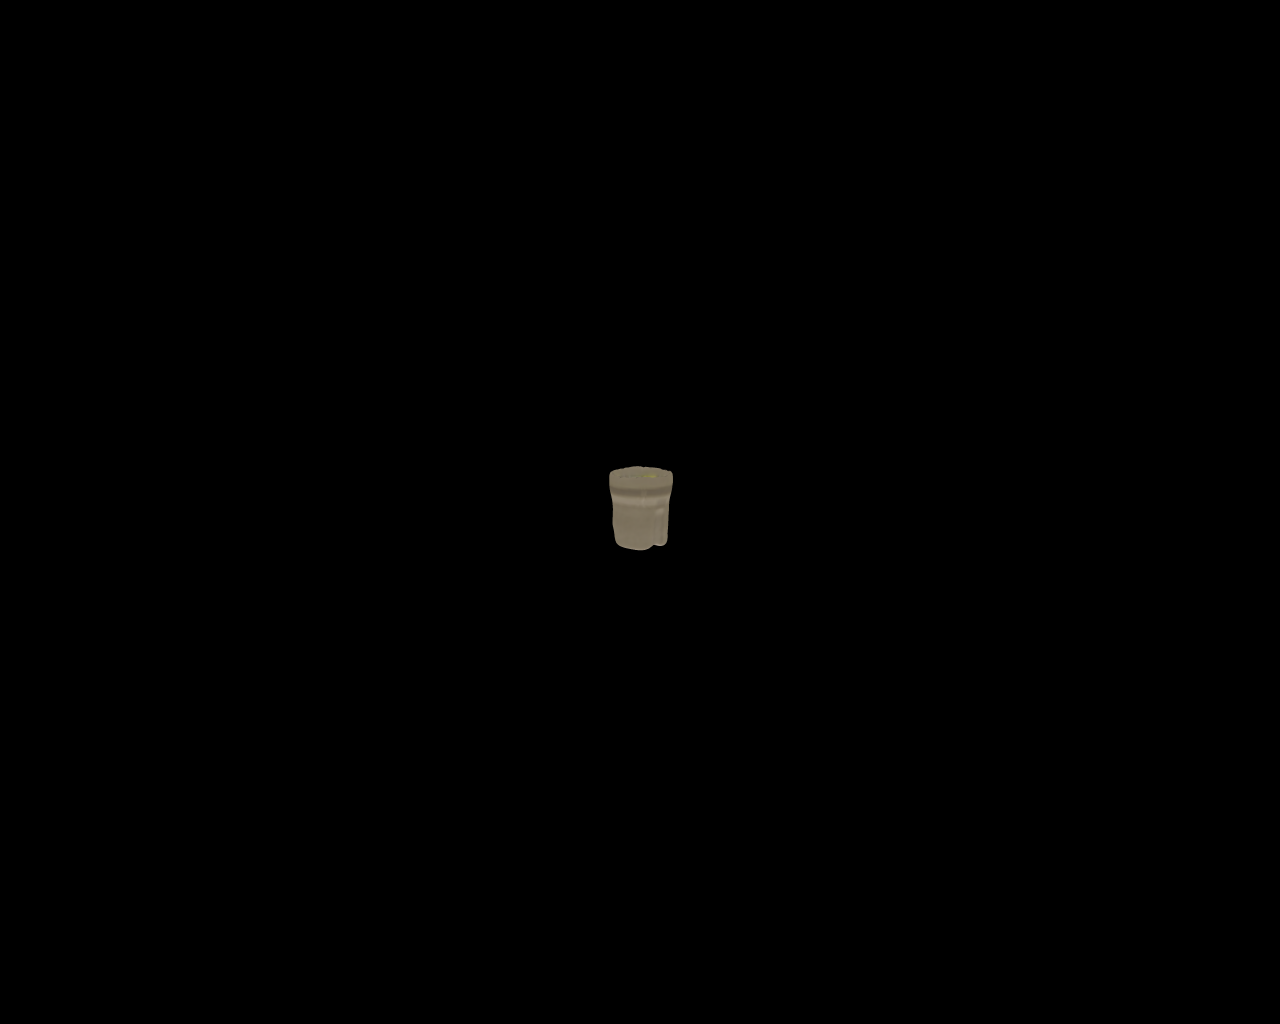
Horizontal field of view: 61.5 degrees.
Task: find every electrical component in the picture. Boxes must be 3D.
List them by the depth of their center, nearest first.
[{"bbox_3d":[0.001,-0.003,0.650,0.040,0.046,0.040,0,11,0],"label":"electrical component"}]
